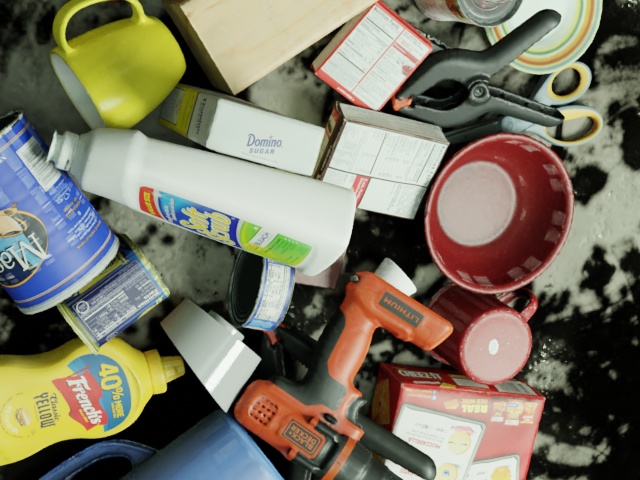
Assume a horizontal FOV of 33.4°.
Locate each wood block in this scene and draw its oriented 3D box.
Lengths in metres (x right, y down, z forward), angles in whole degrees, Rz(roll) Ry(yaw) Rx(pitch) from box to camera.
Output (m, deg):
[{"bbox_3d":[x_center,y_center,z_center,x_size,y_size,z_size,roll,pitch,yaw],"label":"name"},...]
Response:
[{"bbox_3d":[-0.021,-0.222,0.924,0.206,0.091,0.090,-34,111,-7],"label":"wood block"}]

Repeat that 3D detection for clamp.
[{"bbox_3d":[0.010,0.171,1.033,0.165,0.036,0.210,-19,96,16],"label":"clamp"},{"bbox_3d":[0.152,-0.157,1.004,0.171,0.039,0.120,-5,119,-6],"label":"clamp"}]

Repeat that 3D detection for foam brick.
[{"bbox_3d":[-0.007,0.001,1.007,0.051,0.053,0.078,11,99,-21],"label":"foam brick"}]

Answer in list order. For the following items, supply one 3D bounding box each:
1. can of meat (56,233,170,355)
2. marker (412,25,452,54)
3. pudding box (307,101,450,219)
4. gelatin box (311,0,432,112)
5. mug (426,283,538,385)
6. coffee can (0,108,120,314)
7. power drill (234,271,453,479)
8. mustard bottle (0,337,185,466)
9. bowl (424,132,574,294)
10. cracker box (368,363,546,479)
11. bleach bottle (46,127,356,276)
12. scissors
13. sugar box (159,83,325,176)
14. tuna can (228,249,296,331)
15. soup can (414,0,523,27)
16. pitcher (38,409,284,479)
[{"bbox_3d":[-0.184,0.043,0.933,0.084,0.102,0.057,-37,112,-9],"label":"can of meat"},{"bbox_3d":[0.112,-0.181,1.018,0.121,0.020,0.020,24,95,-22],"label":"marker"},{"bbox_3d":[0.053,-0.073,1.002,0.113,0.039,0.090,10,120,-23],"label":"pudding box"},{"bbox_3d":[0.048,-0.170,0.983,0.073,0.030,0.089,34,108,-23],"label":"gelatin box"},{"bbox_3d":[0.169,0.089,1.073,0.117,0.082,0.093,-34,112,-8],"label":"mug"},{"bbox_3d":[-0.249,-0.024,0.892,0.102,0.103,0.140,-36,112,-7],"label":"coffee can"},{"bbox_3d":[0.042,0.138,0.979,0.184,0.057,0.187,34,82,-1],"label":"power drill"},{"bbox_3d":[-0.217,0.136,0.968,0.191,0.058,0.096,-13,109,-15],"label":"mustard bottle"},{"bbox_3d":[0.167,-0.030,1.056,0.162,0.055,0.162,-5,105,-18],"label":"bowl"},{"bbox_3d":[0.124,0.242,1.104,0.164,0.072,0.214,8,102,-18],"label":"cracker box"},{"bbox_3d":[-0.102,-0.039,0.891,0.250,0.103,0.068,16,69,-16],"label":"bleach bottle"},{"bbox_3d":[0.194,-0.134,1.060,0.201,0.016,0.096,1,102,-19],"label":"scissors"},{"bbox_3d":[-0.071,-0.095,0.893,0.093,0.176,0.048,14,99,-22],"label":"sugar box"},{"bbox_3d":[-0.054,0.040,0.983,0.033,0.086,0.086,12,100,-23],"label":"tuna can"},{"bbox_3d":[0.132,-0.230,0.967,0.068,0.102,0.068,-5,105,-18],"label":"soup can"},{"bbox_3d":[-0.159,0.262,0.992,0.242,0.145,0.149,-38,125,-10],"label":"pitcher"}]
